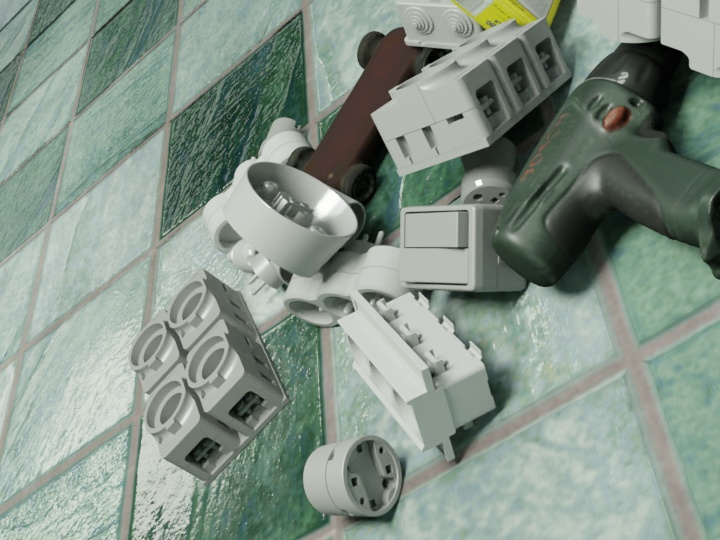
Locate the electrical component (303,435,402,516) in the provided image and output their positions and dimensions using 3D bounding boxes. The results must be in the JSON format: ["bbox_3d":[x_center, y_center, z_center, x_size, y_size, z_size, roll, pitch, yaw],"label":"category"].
[{"bbox_3d":[-0.006,0.145,0.753,0.047,0.055,0.055,-18,46,46],"label":"electrical component"}]

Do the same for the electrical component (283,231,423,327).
[{"bbox_3d":[0.000,0.000,0.884,0.138,0.052,0.073,-8,52,46],"label":"electrical component"}]

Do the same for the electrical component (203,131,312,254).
[{"bbox_3d":[-0.104,-0.086,1.081,0.138,0.052,0.073,-44,43,13],"label":"electrical component"}]

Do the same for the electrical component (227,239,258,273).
[{"bbox_3d":[-0.109,-0.014,1.046,0.061,0.035,0.035,-3,56,52],"label":"electrical component"}]

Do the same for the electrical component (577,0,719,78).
[{"bbox_3d":[0.232,-0.178,0.689,0.105,0.060,0.186,-17,29,-16],"label":"electrical component"}]

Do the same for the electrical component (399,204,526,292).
[{"bbox_3d":[0.067,-0.016,0.790,0.096,0.061,0.061,2,92,51],"label":"electrical component"}]

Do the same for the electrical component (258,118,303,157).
[{"bbox_3d":[-0.081,-0.130,1.119,0.040,0.040,0.046,-24,37,36],"label":"electrical component"}]

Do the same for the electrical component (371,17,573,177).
[{"bbox_3d":[0.088,-0.141,0.843,0.089,0.061,0.150,-15,18,43],"label":"electrical component"}]

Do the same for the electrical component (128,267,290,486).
[{"bbox_3d":[-0.143,0.087,0.967,0.105,0.060,0.186,-46,33,8],"label":"electrical component"}]

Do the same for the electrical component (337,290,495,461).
[{"bbox_3d":[0.040,0.066,0.756,0.063,0.078,0.121,-25,31,-12],"label":"electrical component"}]

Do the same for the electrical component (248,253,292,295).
[{"bbox_3d":[-0.075,-0.009,0.991,0.079,0.044,0.077,-44,34,12],"label":"electrical component"}]

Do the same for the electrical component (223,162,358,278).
[{"bbox_3d":[-0.057,-0.042,0.857,0.064,0.099,0.099,-51,33,12],"label":"electrical component"}]

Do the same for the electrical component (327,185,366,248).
[{"bbox_3d":[-0.049,-0.041,0.931,0.077,0.044,0.079,30,69,34],"label":"electrical component"}]

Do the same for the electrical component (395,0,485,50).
[{"bbox_3d":[0.091,-0.247,0.975,0.100,0.048,0.099,13,55,33],"label":"electrical component"}]

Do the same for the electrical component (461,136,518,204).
[{"bbox_3d":[0.101,-0.071,0.837,0.045,0.045,0.055,-27,41,33],"label":"electrical component"}]
